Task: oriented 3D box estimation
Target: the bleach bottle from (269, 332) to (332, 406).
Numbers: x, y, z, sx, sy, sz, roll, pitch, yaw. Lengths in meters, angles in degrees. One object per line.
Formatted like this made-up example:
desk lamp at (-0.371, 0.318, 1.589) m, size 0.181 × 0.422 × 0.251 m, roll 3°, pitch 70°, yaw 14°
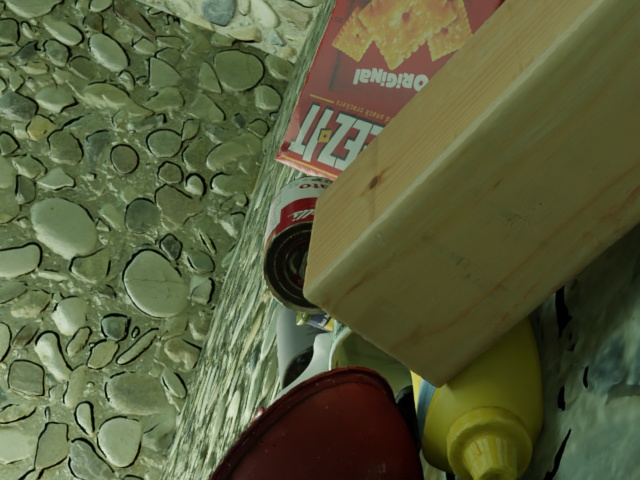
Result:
bleach bottle at (-0.018, 0.162, 0.809) m, size 0.250 × 0.102 × 0.068 m, roll -63°, pitch 11°, yaw -11°

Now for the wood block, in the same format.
wood block at (0.092, -0.039, 0.494) m, size 0.206 × 0.090 × 0.090 m, roll -45°, pitch 20°, yaw 29°

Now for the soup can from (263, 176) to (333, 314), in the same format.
soup can at (-0.005, 0.001, 0.759) m, size 0.102 × 0.068 × 0.068 m, roll -90°, pitch 22°, yaw -68°

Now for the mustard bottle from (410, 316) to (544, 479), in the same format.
mustard bottle at (0.083, 0.071, 0.579) m, size 0.191 × 0.058 × 0.096 m, roll -87°, pitch 16°, yaw -65°

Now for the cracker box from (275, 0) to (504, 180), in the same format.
cracker box at (0.072, -0.132, 0.825) m, size 0.164 × 0.072 × 0.214 m, roll 25°, pitch 95°, yaw 43°

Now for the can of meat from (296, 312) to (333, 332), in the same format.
can of meat at (0.038, 0.038, 0.869) m, size 0.057 × 0.084 × 0.102 m, roll -79°, pitch 12°, yaw -51°

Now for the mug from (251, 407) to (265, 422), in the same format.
mug at (-0.024, 0.196, 0.897) m, size 0.117 × 0.081 × 0.093 m, roll 131°, pitch 159°, yaw -68°

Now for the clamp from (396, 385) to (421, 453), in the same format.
clamp at (0.038, 0.182, 0.677) m, size 0.172 × 0.039 × 0.120 m, roll 108°, pitch 176°, yaw -49°

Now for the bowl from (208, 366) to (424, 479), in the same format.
bowl at (0.004, 0.148, 0.545) m, size 0.161 × 0.055 × 0.162 m, roll -29°, pitch -46°, yaw -35°
